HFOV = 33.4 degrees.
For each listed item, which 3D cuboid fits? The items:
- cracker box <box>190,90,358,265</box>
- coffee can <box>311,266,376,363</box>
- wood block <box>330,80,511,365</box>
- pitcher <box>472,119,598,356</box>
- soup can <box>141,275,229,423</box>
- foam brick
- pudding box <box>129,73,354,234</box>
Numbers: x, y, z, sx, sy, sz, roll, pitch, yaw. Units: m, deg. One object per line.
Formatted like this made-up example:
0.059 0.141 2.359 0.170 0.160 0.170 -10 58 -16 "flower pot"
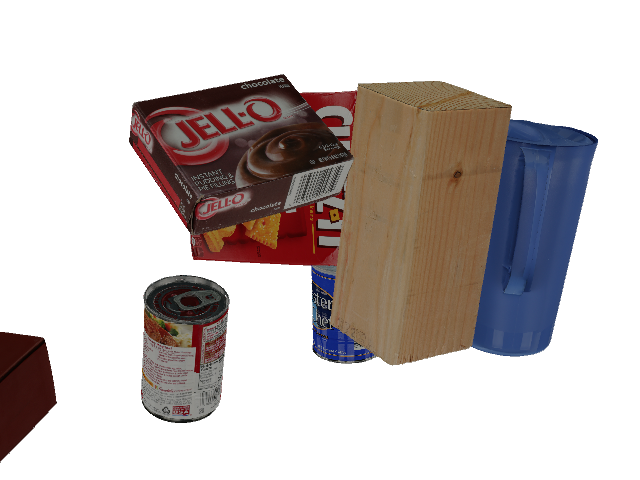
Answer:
-0.032 -0.060 1.037 0.214 0.164 0.071 2 8 34 "cracker box"
0.038 0.089 1.517 0.103 0.140 0.103 -1 21 0 "coffee can"
0.078 -0.016 0.859 0.090 0.206 0.090 -8 24 -35 "wood block"
0.208 -0.002 1.129 0.148 0.243 0.145 -9 22 -39 "pitcher"
-0.111 0.089 0.870 0.068 0.102 0.068 5 29 -3 "soup can"
-0.214 0.100 0.679 0.053 0.051 0.078 6 29 22 "foam brick"
-0.050 -0.056 0.666 0.113 0.039 0.090 -15 53 -32 "pudding box"
